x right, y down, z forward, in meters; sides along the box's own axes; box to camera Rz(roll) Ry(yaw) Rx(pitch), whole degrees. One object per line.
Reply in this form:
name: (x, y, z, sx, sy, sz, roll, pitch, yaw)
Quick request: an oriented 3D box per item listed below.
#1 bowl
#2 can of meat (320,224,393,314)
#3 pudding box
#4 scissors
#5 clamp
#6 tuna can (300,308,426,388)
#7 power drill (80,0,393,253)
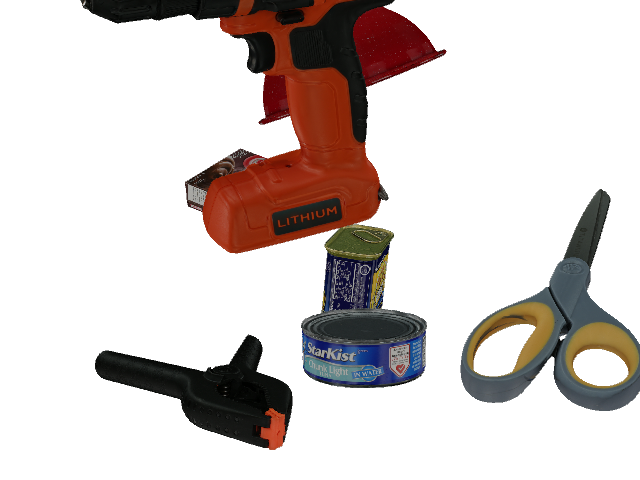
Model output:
bowl: (0.016, -0.147, 0.860, 0.162, 0.055, 0.162, -21, 8, 3)
can of meat: (0.036, 0.038, 1.089, 0.057, 0.084, 0.102, 9, 17, 12)
pudding box: (-0.095, -0.064, 1.296, 0.090, 0.039, 0.113, 21, 39, 28)
scissors: (0.148, 0.029, 0.567, 0.096, 0.016, 0.201, 19, 40, 34)
clamp: (-0.079, 0.126, 0.930, 0.164, 0.036, 0.210, -7, 17, -37)
tuna can: (0.030, 0.073, 0.729, 0.086, 0.034, 0.086, -1, 10, 0)
power drill: (-0.032, -0.086, 0.578, 0.184, 0.188, 0.057, -13, 38, -18)
